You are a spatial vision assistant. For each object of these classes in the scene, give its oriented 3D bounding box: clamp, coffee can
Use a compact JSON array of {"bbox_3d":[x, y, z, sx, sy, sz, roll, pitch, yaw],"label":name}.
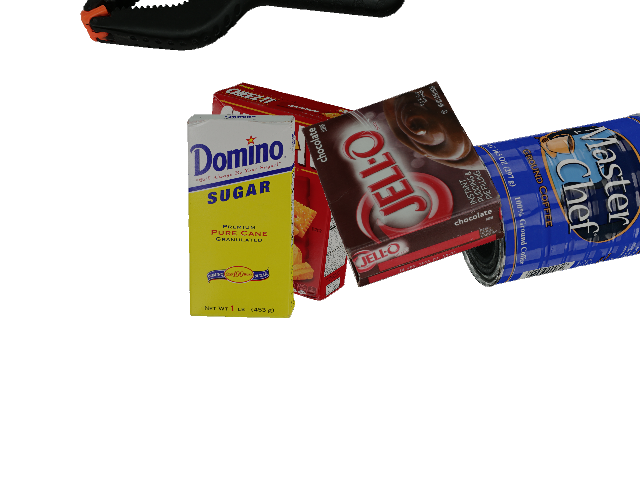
[{"bbox_3d":[-0.058,-0.180,0.723,0.210,0.165,0.036,-32,-17,-6],"label":"clamp"},{"bbox_3d":[0.177,-0.030,0.775,0.140,0.103,0.103,-11,2,-9],"label":"coffee can"}]

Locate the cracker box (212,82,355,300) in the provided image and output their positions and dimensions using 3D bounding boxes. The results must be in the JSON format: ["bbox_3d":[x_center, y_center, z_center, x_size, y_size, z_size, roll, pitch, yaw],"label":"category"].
[{"bbox_3d":[-0.047,-0.055,1.216,0.164,0.214,0.072,17,26,24],"label":"cracker box"}]

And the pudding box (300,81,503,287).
[{"bbox_3d":[0.046,-0.035,0.628,0.090,0.039,0.113,-19,45,-1],"label":"pudding box"}]

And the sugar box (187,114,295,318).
[{"bbox_3d":[-0.069,-0.022,0.941,0.093,0.176,0.048,0,14,2],"label":"sugar box"}]
